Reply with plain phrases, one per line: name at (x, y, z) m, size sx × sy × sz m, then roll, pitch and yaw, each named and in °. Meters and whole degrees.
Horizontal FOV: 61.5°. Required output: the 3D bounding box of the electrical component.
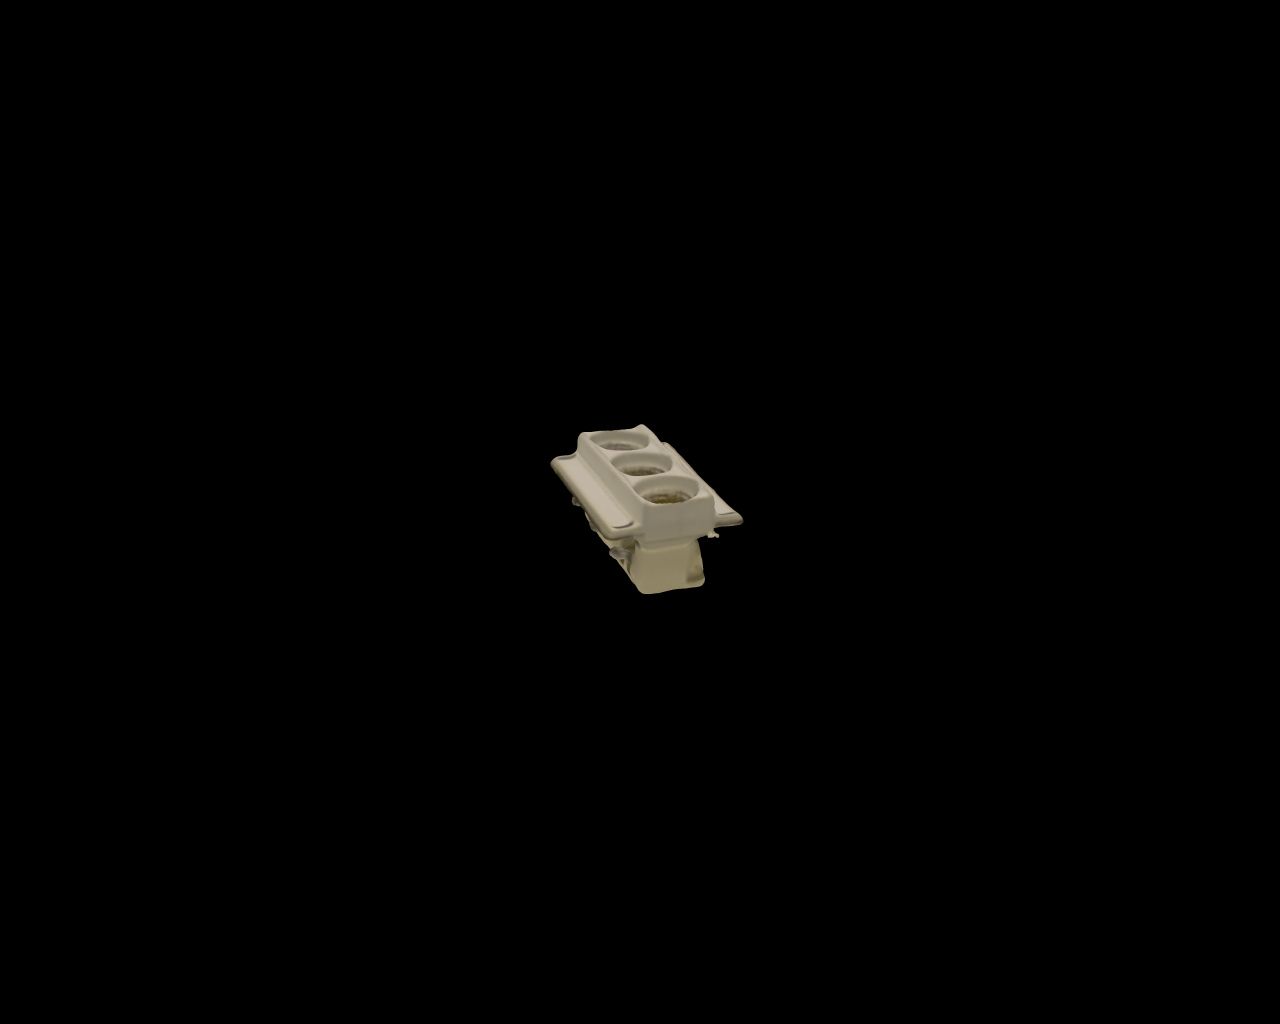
electrical component at (0.001, -0.003, 0.650) m, size 0.079 × 0.063 × 0.121 m, roll -8°, pitch 26°, yaw -18°
